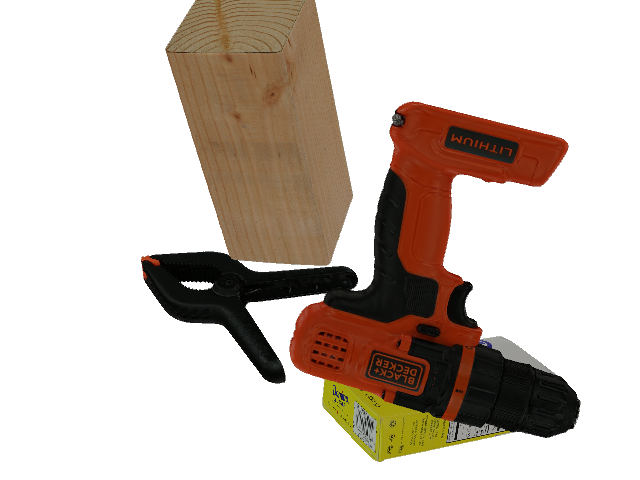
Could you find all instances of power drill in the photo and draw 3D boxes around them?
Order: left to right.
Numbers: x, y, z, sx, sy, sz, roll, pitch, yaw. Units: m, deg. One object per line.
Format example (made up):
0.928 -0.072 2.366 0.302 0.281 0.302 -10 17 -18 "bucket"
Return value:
0.089 0.019 0.655 0.184 0.188 0.057 15 7 0 "power drill"

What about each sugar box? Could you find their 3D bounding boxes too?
0.100 0.124 0.864 0.176 0.048 0.093 -9 25 -26 "sugar box"

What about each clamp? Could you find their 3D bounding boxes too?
-0.087 0.060 1.028 0.210 0.036 0.164 12 38 16 "clamp"

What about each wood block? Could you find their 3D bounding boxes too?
-0.041 -0.086 0.834 0.090 0.206 0.090 3 45 18 "wood block"
